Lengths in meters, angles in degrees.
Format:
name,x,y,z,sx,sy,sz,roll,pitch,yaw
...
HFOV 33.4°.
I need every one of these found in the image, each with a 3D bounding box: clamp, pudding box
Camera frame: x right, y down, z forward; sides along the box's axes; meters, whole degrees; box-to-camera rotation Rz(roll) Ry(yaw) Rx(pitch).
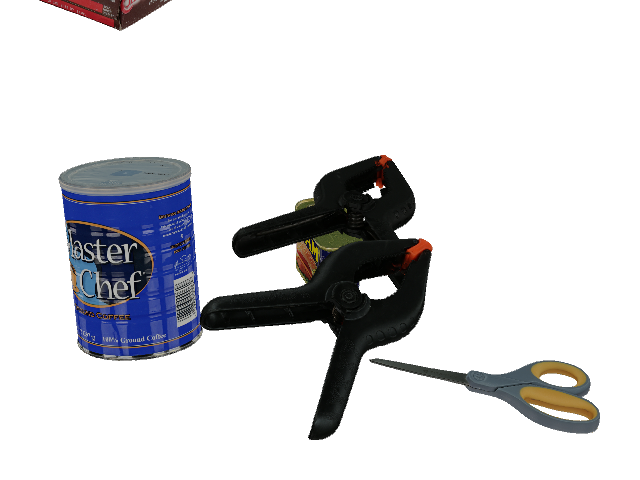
name,x,y,z,sx,sy,sz,roll,pitch,yaw
clamp,0.005,0.045,0.727,0.171,0.120,0.039,-43,-13,-35
pudding box,-0.162,-0.208,0.822,0.090,0.039,0.113,22,34,12
clamp,0.039,-0.018,0.956,0.165,0.036,0.209,18,34,19

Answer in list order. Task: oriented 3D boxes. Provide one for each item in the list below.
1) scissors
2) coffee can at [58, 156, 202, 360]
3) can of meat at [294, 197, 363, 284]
name,x,y,z,sx,sy,sz,roll,pitch,yaw
scissors,0.153,0.119,0.951,0.202,0.016,0.096,19,32,21
coffee can,-0.150,0.012,0.856,0.103,0.140,0.103,-2,17,0
can of meat,0.008,0.012,1.206,0.057,0.084,0.102,-11,37,-18
